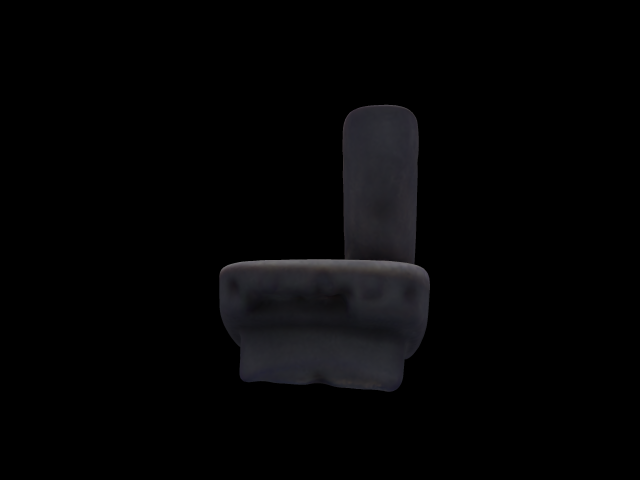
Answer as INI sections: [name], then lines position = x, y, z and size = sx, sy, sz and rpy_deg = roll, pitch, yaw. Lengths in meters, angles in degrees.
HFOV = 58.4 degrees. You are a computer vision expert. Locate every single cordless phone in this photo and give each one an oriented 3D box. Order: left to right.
[cordless phone]
position = 0.004, 0.001, 0.400
size = 0.147, 0.185, 0.094
rpy_deg = 0, 9, 0
